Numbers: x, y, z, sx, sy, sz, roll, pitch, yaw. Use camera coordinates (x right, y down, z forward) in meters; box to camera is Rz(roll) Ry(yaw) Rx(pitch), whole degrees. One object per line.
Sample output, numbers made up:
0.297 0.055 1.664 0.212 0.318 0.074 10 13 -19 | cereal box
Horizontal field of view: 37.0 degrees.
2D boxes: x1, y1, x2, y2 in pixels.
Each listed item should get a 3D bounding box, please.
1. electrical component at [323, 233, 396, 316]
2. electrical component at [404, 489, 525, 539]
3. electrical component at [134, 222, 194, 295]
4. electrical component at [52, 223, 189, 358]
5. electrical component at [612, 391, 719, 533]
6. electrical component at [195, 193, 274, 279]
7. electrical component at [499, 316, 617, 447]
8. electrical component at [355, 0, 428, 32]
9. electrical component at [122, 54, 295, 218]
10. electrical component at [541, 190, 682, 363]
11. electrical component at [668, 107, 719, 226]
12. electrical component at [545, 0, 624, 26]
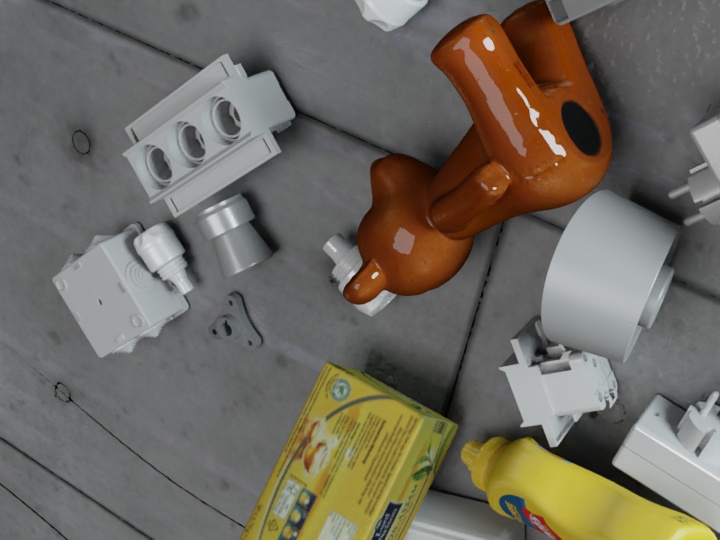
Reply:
0.000 0.000 0.789 0.062 0.043 0.043 45 128 11 | electrical component
0.071 0.234 0.836 0.109 0.056 0.108 7 114 31 | electrical component
-0.160 -0.007 0.899 0.035 0.035 0.061 -30 94 39 | electrical component
-0.211 0.020 0.936 0.100 0.048 0.099 -29 93 39 | electrical component
0.219 0.110 0.687 0.083 0.047 0.075 32 125 19 | electrical component
-0.099 -0.027 0.843 0.045 0.045 0.055 -22 97 38 | electrical component
0.137 0.073 0.730 0.064 0.042 0.081 -14 103 36 | electrical component
0.028 -0.186 0.687 0.062 0.043 0.043 -35 89 38 | electrical component
-0.112 -0.101 0.806 0.121 0.063 0.078 -26 95 39 | electrical component
0.153 0.005 0.653 0.064 0.099 0.099 23 122 17 | electrical component
0.215 -0.050 0.619 0.076 0.047 0.083 -28 94 39 | electrical component
0.133 -0.201 0.575 0.108 0.056 0.109 65 157 -7 | electrical component
